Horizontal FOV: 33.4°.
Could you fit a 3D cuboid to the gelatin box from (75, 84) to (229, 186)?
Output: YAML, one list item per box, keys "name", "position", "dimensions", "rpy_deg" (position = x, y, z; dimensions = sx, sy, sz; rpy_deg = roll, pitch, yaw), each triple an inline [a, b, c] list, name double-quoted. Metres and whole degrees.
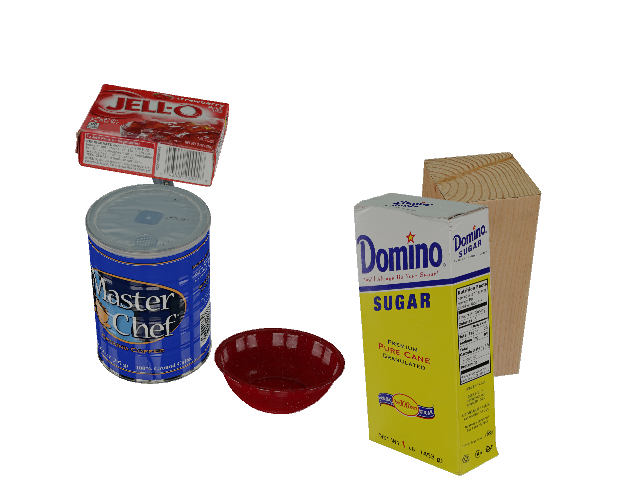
- name: "gelatin box"
  position: [-0.109, -0.071, 0.705]
  dimensions: [0.089, 0.030, 0.073]
  rpy_deg: [9, 32, -2]

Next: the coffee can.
- name: "coffee can"
  position: [-0.145, 0.037, 0.917]
  dimensions: [0.103, 0.140, 0.103]
  rpy_deg: [2, 35, -2]

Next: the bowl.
- name: "bowl"
  position: [-0.052, 0.168, 1.325]
  dimensions: [0.162, 0.055, 0.162]
  rpy_deg: [4, 22, -2]

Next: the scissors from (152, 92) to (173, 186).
- name: "scissors"
  position: [-0.164, -0.077, 1.180]
  dimensions: [0.016, 0.201, 0.096]
  rpy_deg: [-15, 20, 47]

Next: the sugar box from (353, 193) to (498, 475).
- name: "sugar box"
  position: [0.070, 0.060, 0.723]
  dimensions: [0.048, 0.176, 0.094]
  rpy_deg: [-18, 18, -37]

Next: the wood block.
- name: "wood block"
  position: [0.148, 0.028, 1.044]
  dimensions: [0.090, 0.206, 0.090]
  rpy_deg: [-6, 32, -9]
